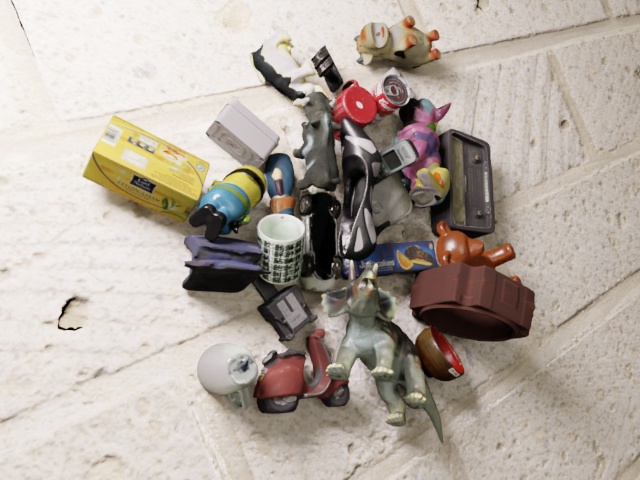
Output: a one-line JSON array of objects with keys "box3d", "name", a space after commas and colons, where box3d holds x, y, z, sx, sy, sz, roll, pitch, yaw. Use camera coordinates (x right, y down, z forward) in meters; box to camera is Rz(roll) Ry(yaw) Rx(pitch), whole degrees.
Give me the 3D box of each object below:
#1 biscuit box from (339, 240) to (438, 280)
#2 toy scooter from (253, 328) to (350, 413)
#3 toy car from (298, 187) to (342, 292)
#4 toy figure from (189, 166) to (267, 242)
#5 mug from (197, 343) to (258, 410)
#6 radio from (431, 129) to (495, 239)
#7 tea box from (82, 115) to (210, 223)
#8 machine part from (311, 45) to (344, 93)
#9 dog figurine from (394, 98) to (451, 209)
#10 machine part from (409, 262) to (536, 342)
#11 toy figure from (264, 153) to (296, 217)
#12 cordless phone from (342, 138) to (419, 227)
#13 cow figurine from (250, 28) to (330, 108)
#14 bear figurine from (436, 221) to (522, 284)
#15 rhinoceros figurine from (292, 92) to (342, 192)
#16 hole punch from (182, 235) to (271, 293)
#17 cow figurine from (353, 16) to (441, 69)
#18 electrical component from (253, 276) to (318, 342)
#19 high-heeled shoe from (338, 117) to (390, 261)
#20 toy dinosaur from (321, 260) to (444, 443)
[{"box3d": [0.136, 0.039, 1.062, 0.202, 0.059, 0.062, -4, 80, -29], "name": "biscuit box"}, {"box3d": [-0.031, 0.221, 0.918, 0.184, 0.075, 0.135, 3, 77, -32], "name": "toy scooter"}, {"box3d": [-0.002, -0.003, 1.000, 0.073, 0.056, 0.201, 5, 74, -22], "name": "toy car"}, {"box3d": [-0.143, -0.063, 0.883, 0.082, 0.089, 0.180, 64, 21, -16], "name": "toy figure"}, {"box3d": [-0.138, 0.213, 0.841, 0.081, 0.107, 0.109, -12, 82, -29], "name": "mug"}, {"box3d": [0.315, -0.118, 1.191, 0.131, 0.073, 0.229, 10, 74, -26], "name": "radio"}, {"box3d": [-0.271, -0.111, 0.853, 0.169, 0.068, 0.098, 28, 43, -21], "name": "tea box"}, {"box3d": [0.015, -0.338, 1.060, 0.039, 0.139, 0.084, -18, 92, 12], "name": "machine part"}, {"box3d": [0.225, -0.198, 1.145, 0.191, 0.108, 0.219, 43, 59, -13], "name": "dog figurine"}, {"box3d": [0.293, 0.128, 1.044, 0.201, 0.201, 0.087, 26, 67, -22], "name": "machine part"}, {"box3d": [-0.070, -0.080, 0.978, 0.064, 0.058, 0.154, 14, 67, -50], "name": "toy figure"}, {"box3d": [0.141, -0.110, 1.030, 0.089, 0.184, 0.146, -31, 94, -35], "name": "cordless phone"}, {"box3d": [-0.057, -0.308, 1.030, 0.098, 0.068, 0.167, -36, 96, 6], "name": "cow figurine"}, {"box3d": [0.321, 0.035, 1.101, 0.195, 0.132, 0.120, 45, 37, -45], "name": "bear figurine"}, {"box3d": [-0.004, -0.177, 0.978, 0.073, 0.112, 0.190, 1, 69, -14], "name": "rhinoceros figurine"}, {"box3d": [-0.160, 0.027, 0.875, 0.142, 0.116, 0.092, 10, 65, -27], "name": "hole punch"}, {"box3d": [0.160, -0.424, 1.167, 0.195, 0.127, 0.085, 1, 78, -44], "name": "cow figurine"}, {"box3d": [-0.067, 0.110, 0.941, 0.075, 0.048, 0.119, -32, 96, -32], "name": "electrical component"}, {"box3d": [0.050, -0.089, 0.966, 0.145, 0.086, 0.248, -28, 97, -38], "name": "high-heeled shoe"}, {"box3d": [0.122, 0.203, 0.976, 0.404, 0.131, 0.192, 53, 35, -36], "name": "toy dinosaur"}]
